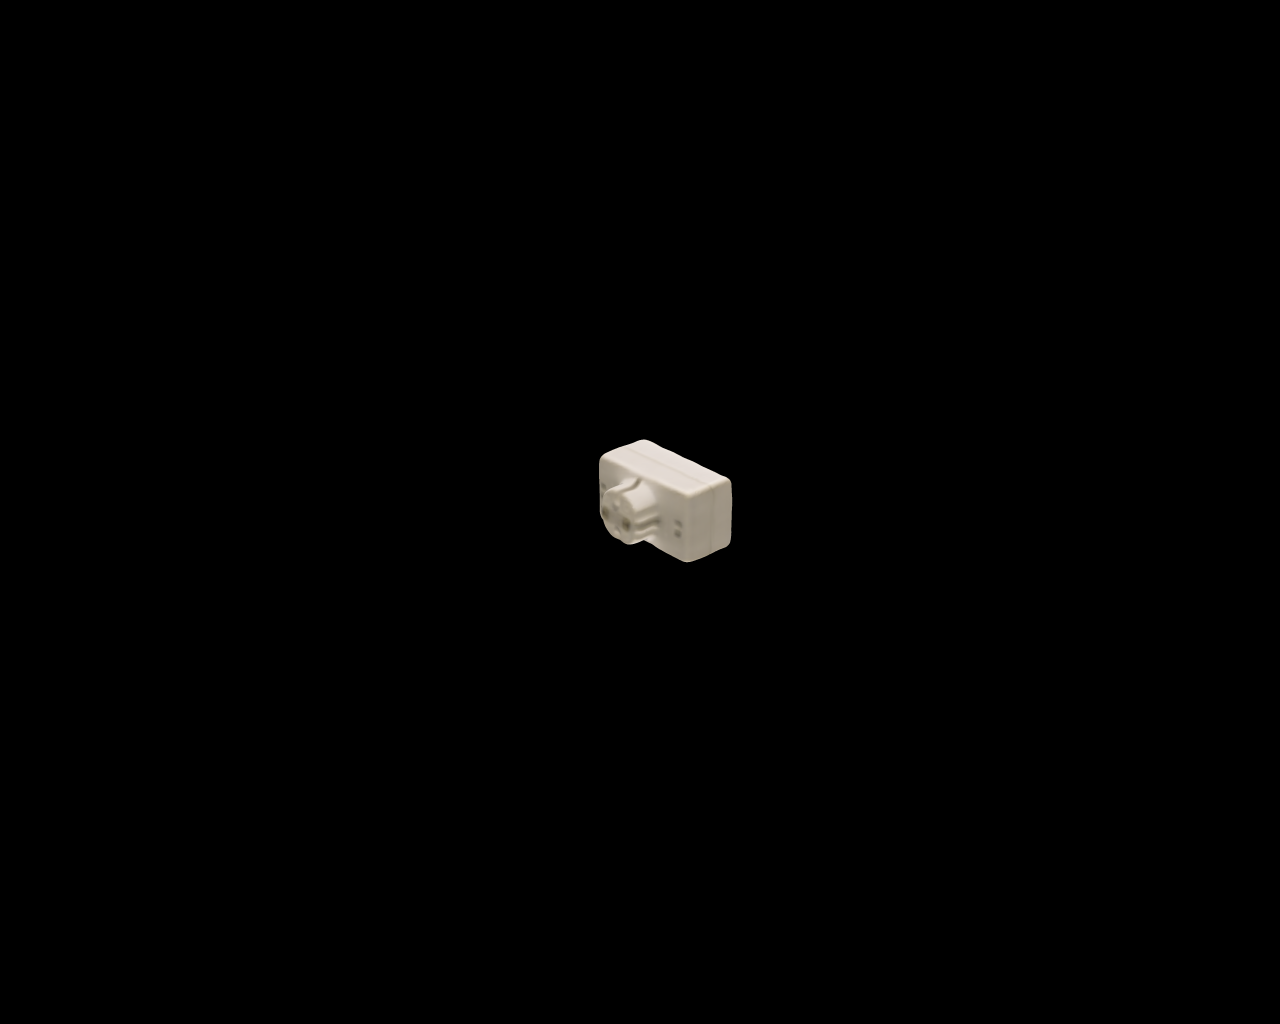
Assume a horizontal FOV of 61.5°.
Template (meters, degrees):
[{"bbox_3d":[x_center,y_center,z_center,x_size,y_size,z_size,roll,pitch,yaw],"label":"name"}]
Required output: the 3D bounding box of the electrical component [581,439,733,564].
[{"bbox_3d":[0.001,-0.003,0.650,0.076,0.047,0.083,-21,33,-36],"label":"electrical component"}]
